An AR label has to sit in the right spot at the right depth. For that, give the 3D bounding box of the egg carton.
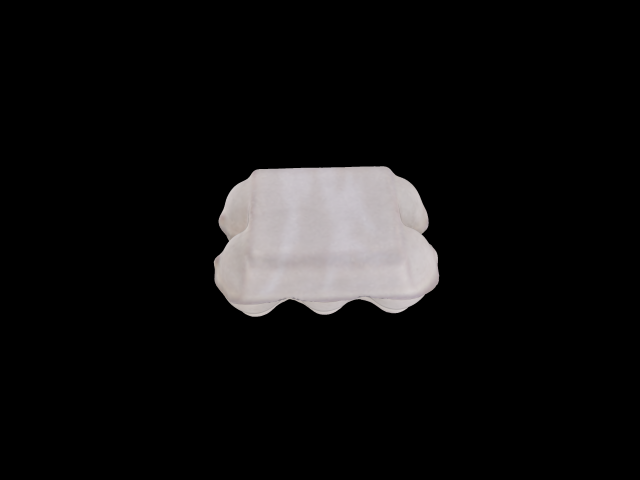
[{"bbox_3d":[0.004,0.001,0.400,0.150,0.069,0.107,-2,50,-2],"label":"egg carton"}]
